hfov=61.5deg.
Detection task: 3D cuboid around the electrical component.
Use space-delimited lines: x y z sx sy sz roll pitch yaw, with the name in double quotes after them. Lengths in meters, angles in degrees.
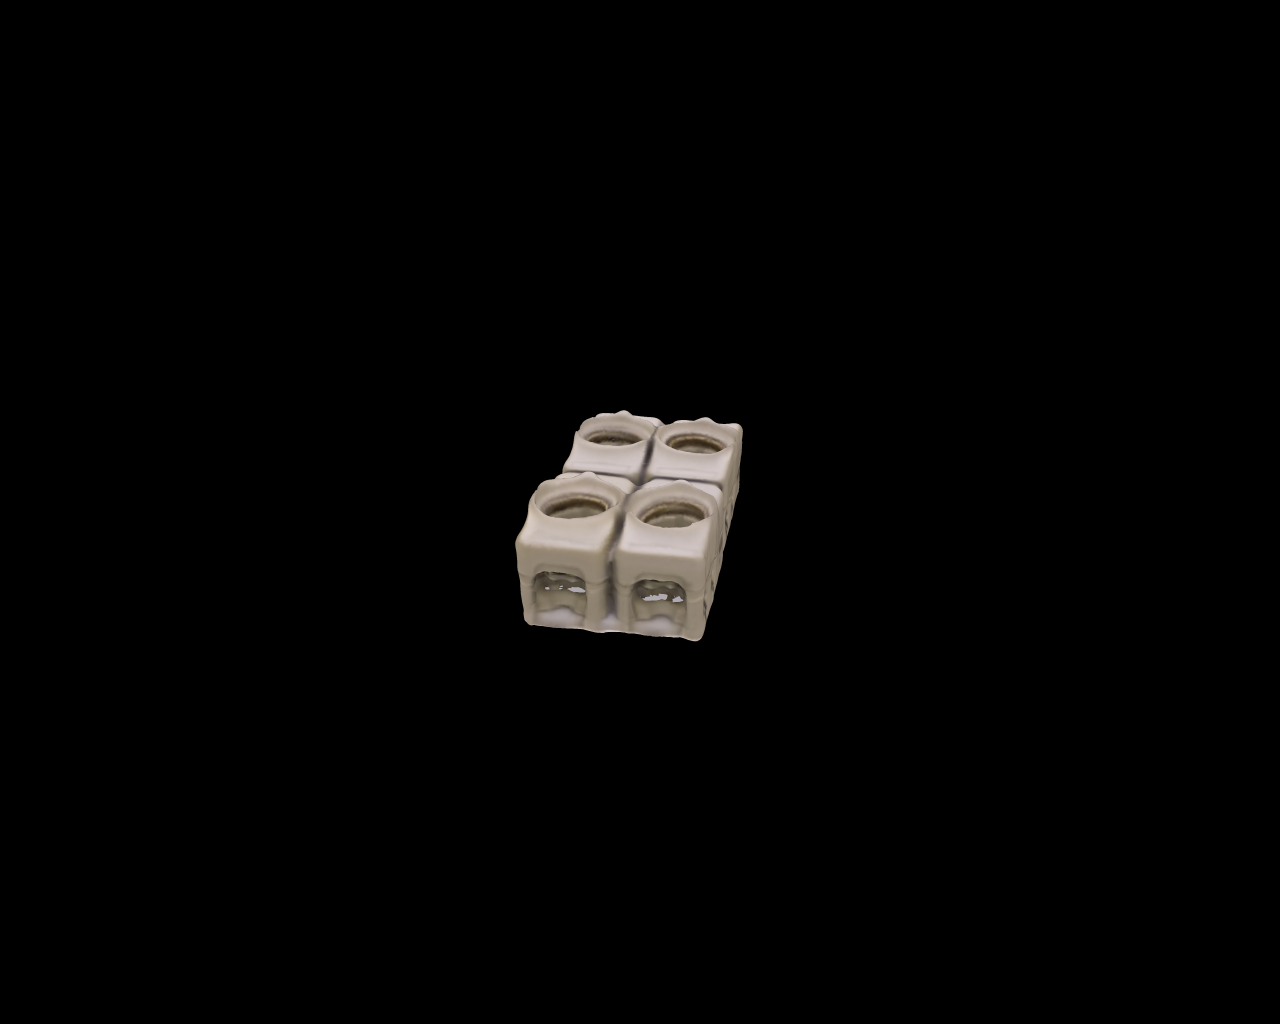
0.001 -0.003 0.650 0.105 0.060 0.186 5 29 10 "electrical component"
